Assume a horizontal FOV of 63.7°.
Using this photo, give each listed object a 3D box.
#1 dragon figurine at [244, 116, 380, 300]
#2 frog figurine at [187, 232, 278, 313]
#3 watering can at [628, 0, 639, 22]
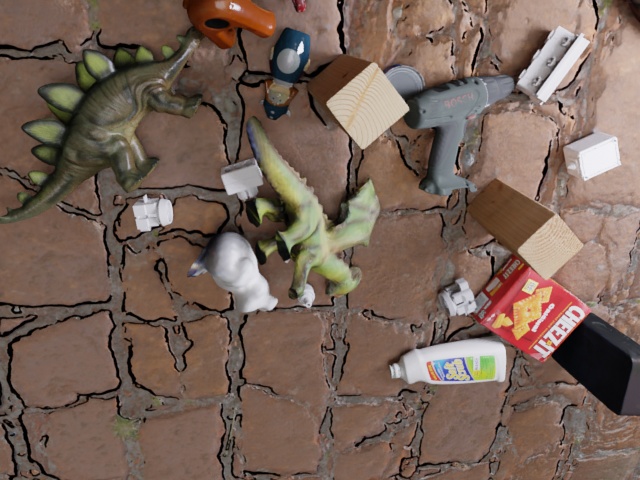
[{"bbox_3d":[0.003,-0.047,0.940,0.245,0.402,0.123,-22,32,-29],"label":"dragon figurine"},{"bbox_3d":[-0.139,0.060,0.927,0.159,0.124,0.136,27,-16,-2],"label":"frog figurine"},{"bbox_3d":[0.616,-0.492,0.875,0.344,0.223,0.106,36,11,-23],"label":"watering can"}]
